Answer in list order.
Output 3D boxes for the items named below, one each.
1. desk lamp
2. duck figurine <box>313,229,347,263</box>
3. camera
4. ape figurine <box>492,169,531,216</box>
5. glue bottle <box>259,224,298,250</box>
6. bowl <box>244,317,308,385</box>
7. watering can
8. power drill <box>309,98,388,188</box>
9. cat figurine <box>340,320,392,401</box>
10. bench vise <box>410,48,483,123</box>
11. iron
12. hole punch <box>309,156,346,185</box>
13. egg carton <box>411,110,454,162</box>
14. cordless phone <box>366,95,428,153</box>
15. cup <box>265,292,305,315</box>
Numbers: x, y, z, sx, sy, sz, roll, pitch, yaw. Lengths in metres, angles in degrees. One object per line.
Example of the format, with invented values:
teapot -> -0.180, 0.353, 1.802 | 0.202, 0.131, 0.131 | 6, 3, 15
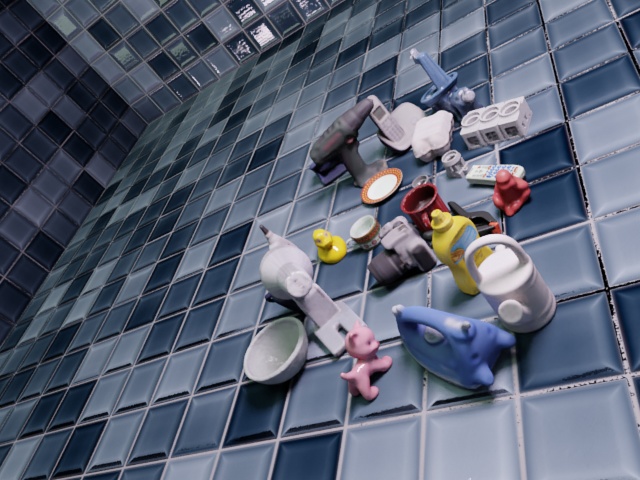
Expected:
desk lamp -> -0.024, 0.119, 1.252 | 0.118, 0.214, 0.202 | -45, 31, -5
duck figurine -> 0.014, 0.005, 1.477 | 0.077, 0.086, 0.104 | -44, 31, -3
camera -> 0.163, 0.026, 1.270 | 0.137, 0.101, 0.143 | -39, 31, 5
ape figurine -> 0.392, -0.108, 1.192 | 0.077, 0.092, 0.076 | -19, 38, 33
glue bottle -> -0.104, 0.020, 1.505 | 0.037, 0.174, 0.078 | -23, 36, 28
bowl -> -0.085, 0.260, 1.280 | 0.167, 0.075, 0.167 | -28, 33, 21
watering can -> 0.315, 0.067, 0.958 | 0.101, 0.195, 0.172 | -37, 31, 8
power drill -> 0.097, -0.257, 1.593 | 0.229, 0.209, 0.075 | -32, 32, 15
cat figurine -> 0.077, 0.224, 1.103 | 0.067, 0.118, 0.128 | -4, 47, 45
bench vise -> 0.335, -0.421, 1.521 | 0.206, 0.220, 0.121 | 12, 59, 53
iron -> 0.203, 0.162, 1.016 | 0.257, 0.142, 0.119 | 10, 58, 53
hole punch -> 0.020, -0.241, 1.774 | 0.108, 0.091, 0.101 | -35, 32, 11
egg carton -> 0.302, -0.278, 1.526 | 0.107, 0.070, 0.150 | -18, 38, 34
cordless phone -> 0.208, -0.352, 1.610 | 0.148, 0.185, 0.093 | -50, 32, -14
cup -> -0.066, 0.143, 1.386 | 0.117, 0.095, 0.091 | -25, 35, 25
